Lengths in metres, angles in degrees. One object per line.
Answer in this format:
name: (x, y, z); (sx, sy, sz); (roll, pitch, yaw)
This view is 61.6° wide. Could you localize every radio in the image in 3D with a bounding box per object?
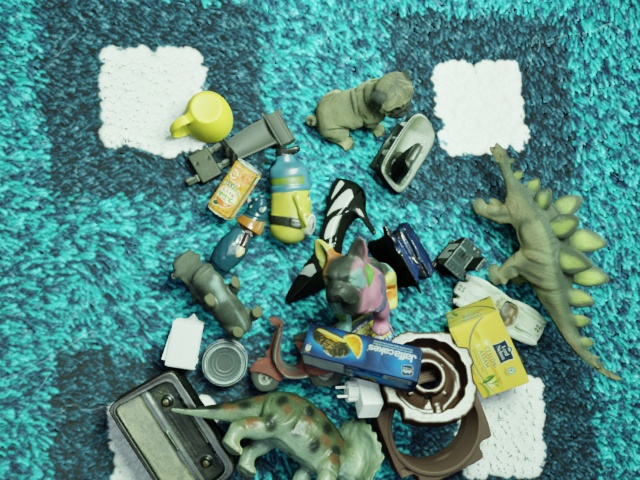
radio: (-0.258, 0.352, 0.968); (0.131, 0.073, 0.229); (-32, 93, -8)

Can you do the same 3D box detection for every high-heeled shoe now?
high-heeled shoe: (-0.002, -0.003, 1.029); (0.249, 0.086, 0.145); (-40, 62, 8)

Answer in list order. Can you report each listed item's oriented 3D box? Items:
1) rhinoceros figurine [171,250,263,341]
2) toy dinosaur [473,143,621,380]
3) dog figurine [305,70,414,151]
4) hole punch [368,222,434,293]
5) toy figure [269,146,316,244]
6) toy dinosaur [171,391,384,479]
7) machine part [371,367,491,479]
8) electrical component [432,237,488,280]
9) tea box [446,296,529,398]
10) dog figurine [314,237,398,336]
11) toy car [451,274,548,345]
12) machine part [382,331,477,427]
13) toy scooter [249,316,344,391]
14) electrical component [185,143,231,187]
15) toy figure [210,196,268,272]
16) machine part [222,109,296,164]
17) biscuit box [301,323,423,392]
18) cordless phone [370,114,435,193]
rhinoceros figurine: (-0.188, 0.097, 0.975); (0.073, 0.112, 0.190); (-45, 107, -23)
toy dinosaur: (0.419, 0.035, 1.002); (0.105, 0.199, 0.471); (-19, 89, -39)
dog figurine: (0.068, -0.245, 0.976); (0.172, 0.190, 0.121); (-23, 91, -7)
hole punch: (0.167, 0.025, 1.023); (0.092, 0.116, 0.142); (-28, 92, -16)
toy figure: (-0.057, -0.083, 1.008); (0.089, 0.082, 0.180); (-6, 97, 22)
toy dinosaur: (-0.045, 0.348, 0.958); (0.405, 0.131, 0.192); (39, 48, -3)
machine part: (0.208, 0.344, 1.029); (0.201, 0.087, 0.201); (-21, 93, -9)
electrical component: (0.269, 0.037, 1.031); (0.048, 0.119, 0.075); (40, 86, -5)
tea box: (0.318, 0.205, 1.027); (0.098, 0.068, 0.169); (-26, 105, 14)
dog figurine: (0.063, 0.060, 0.928); (0.109, 0.219, 0.191); (1, 44, 22)
toy car: (0.356, 0.140, 1.071); (0.202, 0.056, 0.073); (29, 85, -6)
machine part: (0.191, 0.247, 0.961); (0.179, 0.056, 0.179); (-1, 60, 2)
toy scooter: (-0.042, 0.207, 1.005); (0.184, 0.075, 0.135); (-4, 88, -4)
electrical component: (-0.219, -0.142, 1.015); (0.094, 0.021, 0.063); (-32, 92, -12)
toy figure: (-0.145, -0.013, 1.004); (0.064, 0.057, 0.154); (36, 87, 18)
machine part: (-0.118, -0.191, 1.021); (0.139, 0.039, 0.084); (-28, 97, -20)
biscuit box: (0.072, 0.201, 0.927); (0.203, 0.059, 0.063); (12, 60, 11)
cordless phone: (0.169, -0.173, 0.991); (0.089, 0.184, 0.146); (34, 84, -1)
